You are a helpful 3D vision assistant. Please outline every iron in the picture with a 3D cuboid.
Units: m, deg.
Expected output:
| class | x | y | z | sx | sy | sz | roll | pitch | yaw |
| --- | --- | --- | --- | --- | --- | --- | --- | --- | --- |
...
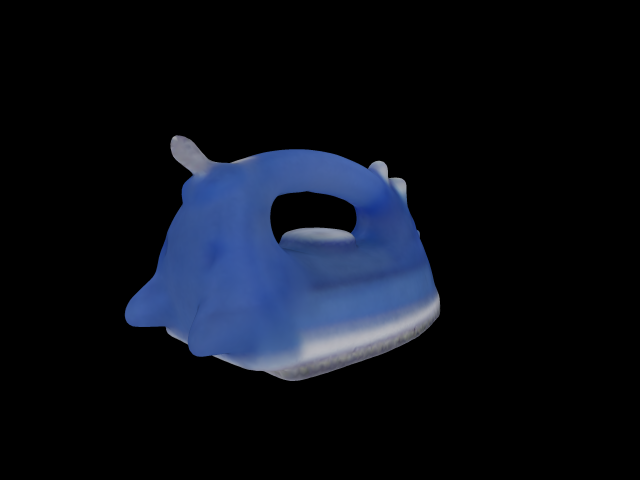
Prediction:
| class | x | y | z | sx | sy | sz | roll | pitch | yaw |
| --- | --- | --- | --- | --- | --- | --- | --- | --- | --- |
| iron | 0.004 | 0.001 | 0.400 | 0.259 | 0.141 | 0.118 | -8 | 11 | -43 |
